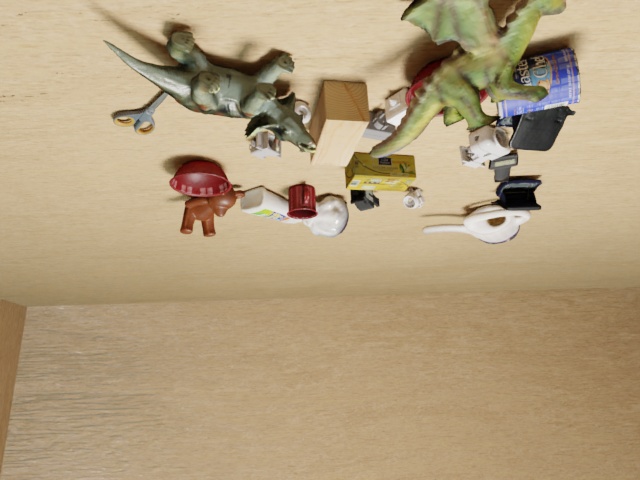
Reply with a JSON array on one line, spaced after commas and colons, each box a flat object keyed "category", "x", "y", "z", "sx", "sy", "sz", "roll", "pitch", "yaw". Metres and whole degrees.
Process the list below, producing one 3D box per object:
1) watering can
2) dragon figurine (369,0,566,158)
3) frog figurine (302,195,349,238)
[{"category": "watering can", "x": 0.545, "y": -0.049, "z": 1.765, "sx": 0.346, "sy": 0.105, "sz": 0.222, "roll": -12, "pitch": -20, "yaw": 28}, {"category": "dragon figurine", "x": 0.220, "y": -0.299, "z": 0.855, "sx": 0.407, "sy": 0.239, "sz": 0.125, "roll": -21, "pitch": 27, "yaw": 22}, {"category": "frog figurine", "x": 0.005, "y": -0.080, "z": 1.597, "sx": 0.158, "sy": 0.135, "sz": 0.125, "roll": 18, "pitch": 32, "yaw": -28}]
